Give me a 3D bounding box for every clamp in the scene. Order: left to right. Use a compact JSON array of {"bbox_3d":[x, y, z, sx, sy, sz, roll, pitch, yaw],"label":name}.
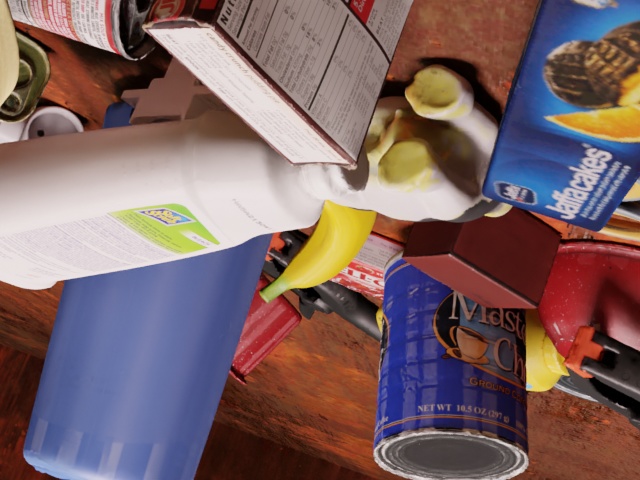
[{"bbox_3d":[0.014,0.050,0.937,0.165,0.036,0.209,22,165,31],"label":"clamp"},{"bbox_3d":[0.222,0.106,0.664,0.171,0.039,0.120,34,158,-36],"label":"clamp"}]

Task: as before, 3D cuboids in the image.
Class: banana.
[{"bbox_3d":[0.008,-0.007,0.724,0.037,0.069,0.198,47,153,12],"label":"banana"}]

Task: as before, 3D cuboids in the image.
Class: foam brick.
[{"bbox_3d":[0.101,0.004,0.669,0.078,0.051,0.053,30,163,-27],"label":"foam brick"}]

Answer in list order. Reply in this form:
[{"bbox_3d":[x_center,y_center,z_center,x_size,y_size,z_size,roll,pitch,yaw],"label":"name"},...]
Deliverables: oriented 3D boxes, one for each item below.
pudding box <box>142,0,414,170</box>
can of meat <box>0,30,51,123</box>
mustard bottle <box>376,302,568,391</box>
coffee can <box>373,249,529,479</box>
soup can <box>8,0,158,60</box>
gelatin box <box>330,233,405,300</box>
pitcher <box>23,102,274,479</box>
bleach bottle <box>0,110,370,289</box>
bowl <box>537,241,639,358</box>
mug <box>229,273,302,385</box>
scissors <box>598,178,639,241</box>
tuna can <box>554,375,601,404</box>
[{"bbox_3d":[-0.011,-0.092,0.425,0.039,0.090,0.113,8,160,37],"label":"pudding box"},{"bbox_3d":[-0.238,-0.115,0.694,0.102,0.057,0.084,31,163,-29],"label":"can of meat"},{"bbox_3d":[0.139,0.080,0.850,0.192,0.058,0.096,1,138,50],"label":"mustard bottle"},{"bbox_3d":[0.091,0.085,0.734,0.103,0.140,0.103,4,150,2],"label":"coffee can"},{"bbox_3d":[-0.121,-0.129,0.482,0.102,0.068,0.068,19,164,10],"label":"soup can"},{"bbox_3d":[0.035,0.018,0.832,0.089,0.030,0.073,21,163,-1],"label":"gelatin box"},{"bbox_3d":[-0.104,0.043,0.707,0.149,0.243,0.145,21,166,-26],"label":"pitcher"},{"bbox_3d":[-0.086,-0.022,0.553,0.251,0.068,0.102,-6,159,32],"label":"bleach bottle"},{"bbox_3d":[0.208,0.059,0.707,0.162,0.055,0.162,20,164,6],"label":"bowl"},{"bbox_3d":[-0.076,0.063,0.958,0.093,0.081,0.117,41,174,47],"label":"mug"},{"bbox_3d":[0.099,-0.040,0.590,0.202,0.016,0.096,18,162,12],"label":"scissors"},{"bbox_3d":[0.224,0.108,0.882,0.086,0.033,0.086,19,164,5],"label":"tuna can"}]
